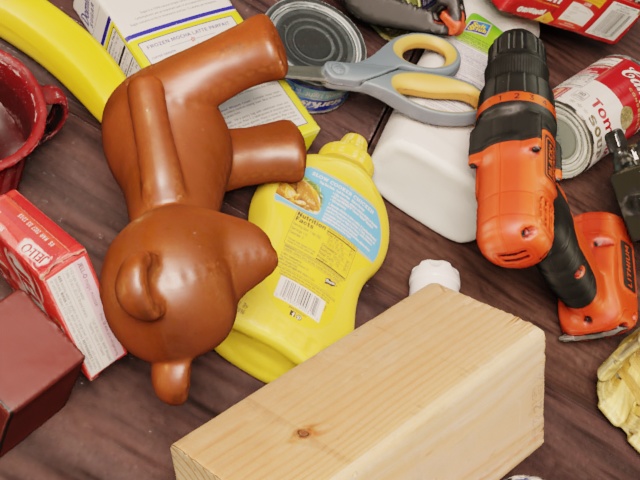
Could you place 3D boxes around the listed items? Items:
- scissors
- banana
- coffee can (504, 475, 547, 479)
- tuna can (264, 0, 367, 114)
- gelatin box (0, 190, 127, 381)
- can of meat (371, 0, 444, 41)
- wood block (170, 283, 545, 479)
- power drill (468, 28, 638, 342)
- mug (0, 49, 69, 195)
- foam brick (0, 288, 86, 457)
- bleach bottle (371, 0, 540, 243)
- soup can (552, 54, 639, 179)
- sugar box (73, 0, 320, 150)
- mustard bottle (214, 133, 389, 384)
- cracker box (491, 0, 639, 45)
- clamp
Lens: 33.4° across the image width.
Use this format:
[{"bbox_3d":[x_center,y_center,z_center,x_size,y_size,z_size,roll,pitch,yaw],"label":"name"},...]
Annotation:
[{"bbox_3d":[0.020,-0.126,0.748,0.201,0.016,0.096,14,47,-5],"label":"scissors"},{"bbox_3d":[-0.190,-0.131,0.702,0.198,0.037,0.069,31,44,-2],"label":"banana"},{"bbox_3d":[0.090,0.210,0.589,0.140,0.103,0.103,-29,76,-34],"label":"coffee can"},{"bbox_3d":[-0.009,-0.138,0.794,0.086,0.034,0.086,10,58,-17],"label":"tuna can"},{"bbox_3d":[-0.147,0.025,0.586,0.030,0.089,0.073,-37,51,-23],"label":"gelatin box"},{"bbox_3d":[0.062,-0.221,0.863,0.102,0.058,0.083,47,52,7],"label":"can of meat"},{"bbox_3d":[0.029,0.116,0.605,0.205,0.090,0.091,-28,36,-34],"label":"wood block"},{"bbox_3d":[0.160,-0.030,0.733,0.187,0.057,0.184,44,44,-41],"label":"power drill"},{"bbox_3d":[-0.204,-0.062,0.631,0.117,0.082,0.093,-26,74,-34],"label":"mug"},{"bbox_3d":[-0.167,0.073,0.571,0.053,0.078,0.051,46,55,7],"label":"foam brick"},{"bbox_3d":[0.123,-0.118,0.825,0.102,0.068,0.250,32,51,-4],"label":"bleach bottle"},{"bbox_3d":[0.214,-0.099,0.850,0.102,0.069,0.068,-33,78,-35],"label":"soup can"},{"bbox_3d":[-0.088,-0.120,0.742,0.093,0.048,0.176,-24,70,-32],"label":"sugar box"},{"bbox_3d":[-0.005,0.001,0.697,0.096,0.058,0.191,32,53,-12],"label":"mustard bottle"},{"bbox_3d":[0.161,-0.265,0.875,0.163,0.072,0.214,3,47,-43],"label":"cracker box"},{"bbox_3d":[0.023,-0.222,0.801,0.210,0.165,0.036,52,21,4],"label":"clamp"}]
